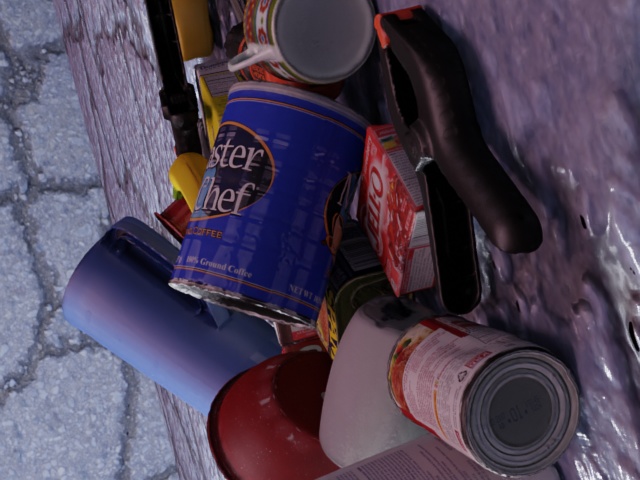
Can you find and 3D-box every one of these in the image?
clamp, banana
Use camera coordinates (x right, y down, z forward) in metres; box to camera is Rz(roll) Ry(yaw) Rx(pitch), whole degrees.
[{"bbox_3d":[-0.136,-0.130,1.040,0.210,0.036,0.164,89,167,-59],"label":"clamp"},{"bbox_3d":[0.066,-0.044,0.580,0.120,0.039,0.171,113,145,-58],"label":"clamp"},{"bbox_3d":[-0.100,-0.032,0.948,0.198,0.037,0.069,-128,20,-56],"label":"banana"}]

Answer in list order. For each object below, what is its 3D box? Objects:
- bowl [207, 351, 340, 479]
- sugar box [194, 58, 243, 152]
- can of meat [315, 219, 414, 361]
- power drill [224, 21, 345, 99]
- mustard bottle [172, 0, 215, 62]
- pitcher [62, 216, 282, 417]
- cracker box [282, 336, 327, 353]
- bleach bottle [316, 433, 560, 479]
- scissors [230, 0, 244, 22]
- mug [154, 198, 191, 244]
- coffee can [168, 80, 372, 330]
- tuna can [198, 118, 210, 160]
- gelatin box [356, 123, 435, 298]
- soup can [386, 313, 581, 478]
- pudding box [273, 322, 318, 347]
[{"bbox_3d":[0.001,0.133,0.782,0.162,0.161,0.055,61,141,41],"label":"bowl"},{"bbox_3d":[-0.083,-0.102,1.002,0.176,0.048,0.093,-123,23,-62],"label":"sugar box"},{"bbox_3d":[0.026,0.046,0.770,0.084,0.057,0.102,-123,23,-54],"label":"can of meat"},{"bbox_3d":[-0.042,-0.199,0.786,0.185,0.057,0.187,-142,37,-60],"label":"power drill"},{"bbox_3d":[-0.148,-0.284,1.074,0.096,0.058,0.192,-126,27,-54],"label":"mustard bottle"},{"bbox_3d":[-0.135,0.088,1.088,0.243,0.145,0.149,33,-175,20],"label":"pitcher"},{"bbox_3d":[0.012,0.203,0.933,0.214,0.072,0.164,100,151,-55],"label":"cracker box"},{"bbox_3d":[0.004,0.169,0.591,0.103,0.250,0.068,-145,43,-67],"label":"bleach bottle"},{"bbox_3d":[-0.050,-0.135,0.942,0.096,0.016,0.202,92,157,-47],"label":"scissors"},{"bbox_3d":[-0.106,-0.020,1.084,0.093,0.081,0.117,44,171,5],"label":"mug"},{"bbox_3d":[-0.031,-0.022,0.711,0.103,0.102,0.140,161,127,-75],"label":"coffee can"},{"bbox_3d":[-0.106,-0.092,1.145,0.086,0.033,0.086,165,90,-75],"label":"tuna can"},{"bbox_3d":[0.051,-0.019,0.671,0.089,0.030,0.073,96,155,-52],"label":"gelatin box"},{"bbox_3d":[0.085,0.081,0.573,0.102,0.068,0.068,-163,60,-72],"label":"soup can"},{"bbox_3d":[-0.030,0.038,0.959,0.113,0.039,0.090,-109,5,-80],"label":"pudding box"}]
